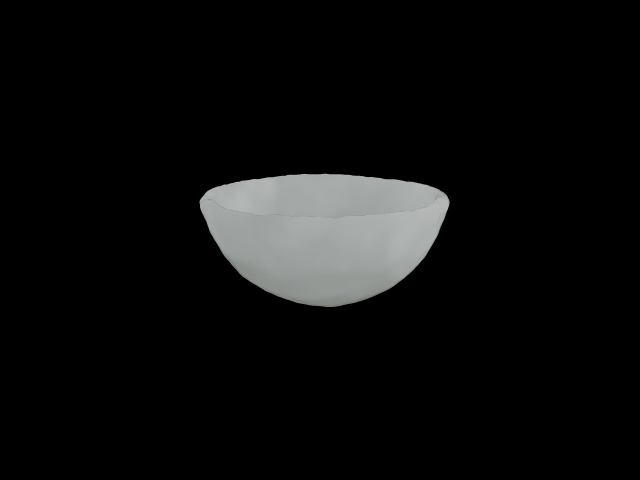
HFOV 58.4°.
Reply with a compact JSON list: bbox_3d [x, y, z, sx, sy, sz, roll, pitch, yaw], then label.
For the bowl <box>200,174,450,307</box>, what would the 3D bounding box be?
[{"bbox_3d":[0.004,0.001,0.400,0.167,0.075,0.167,0,15,0],"label":"bowl"}]
